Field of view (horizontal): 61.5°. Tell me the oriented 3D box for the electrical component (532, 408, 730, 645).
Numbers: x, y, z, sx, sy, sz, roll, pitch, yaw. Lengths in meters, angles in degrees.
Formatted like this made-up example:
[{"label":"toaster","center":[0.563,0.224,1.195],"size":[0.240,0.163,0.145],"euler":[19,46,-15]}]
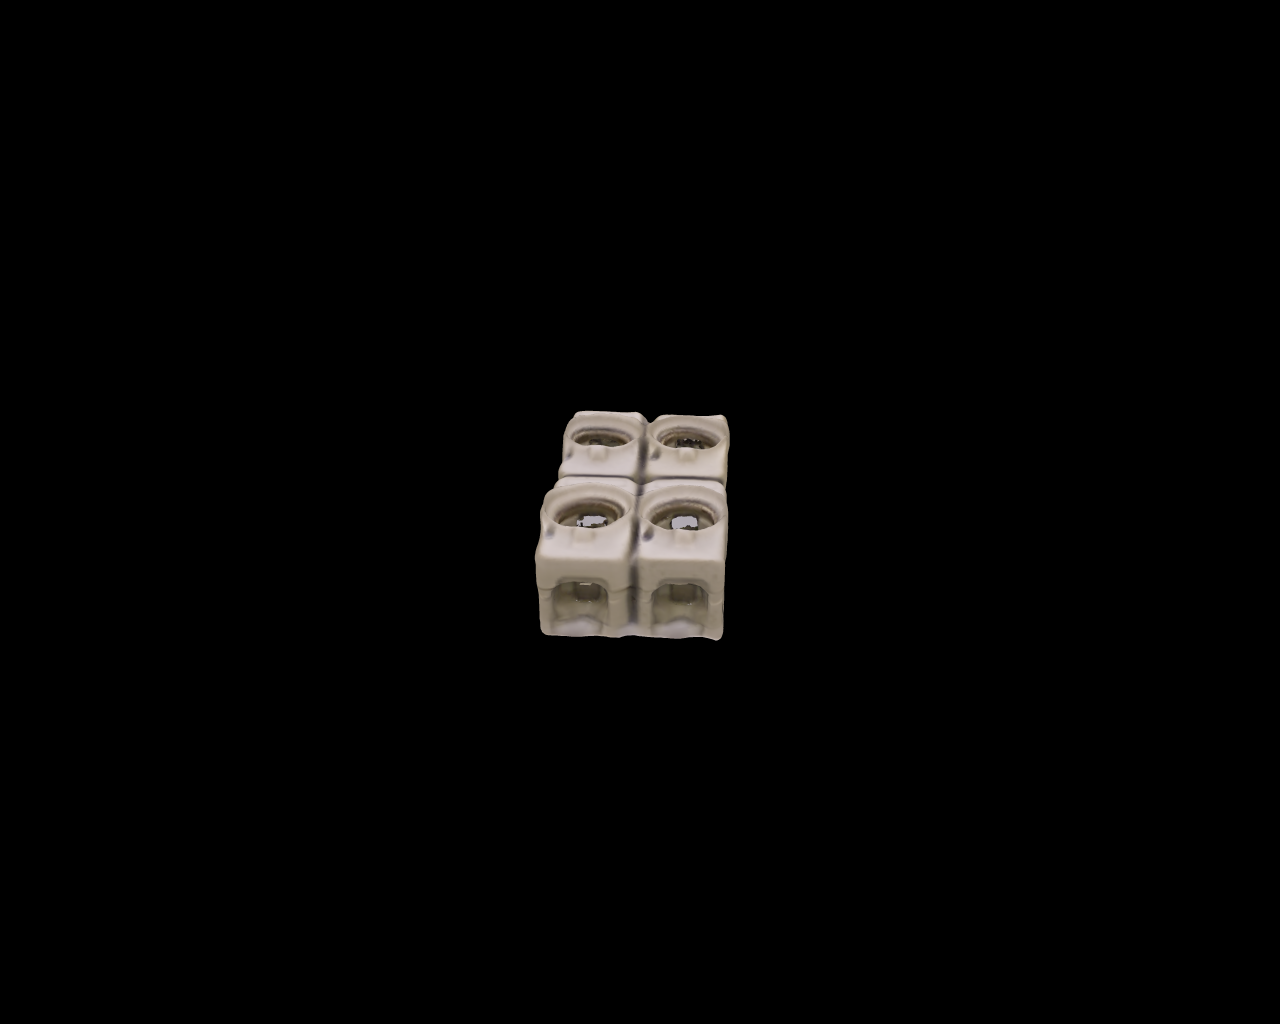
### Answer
[{"label":"electrical component","center":[0.001,-0.003,0.650],"size":[0.105,0.060,0.186],"euler":[2,31,3]}]
